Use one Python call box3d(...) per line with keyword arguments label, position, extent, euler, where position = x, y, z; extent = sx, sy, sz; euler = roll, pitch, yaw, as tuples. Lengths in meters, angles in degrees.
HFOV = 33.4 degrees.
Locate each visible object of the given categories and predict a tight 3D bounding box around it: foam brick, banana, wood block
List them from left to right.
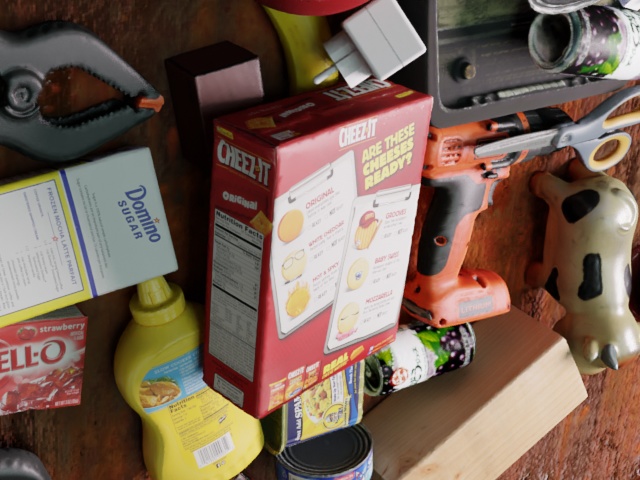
box3d(label="foam brick", position=(-0.071, -0.093, 0.759), extent=(0.051, 0.053, 0.078), euler=(-21, 122, -24))
box3d(label="banana", position=(-0.019, -0.122, 0.794), extent=(0.069, 0.037, 0.198), euler=(-18, 120, -5))
box3d(label="wood block", position=(0.135, 0.164, 0.988), extent=(0.206, 0.091, 0.090), euler=(-39, 127, -13))

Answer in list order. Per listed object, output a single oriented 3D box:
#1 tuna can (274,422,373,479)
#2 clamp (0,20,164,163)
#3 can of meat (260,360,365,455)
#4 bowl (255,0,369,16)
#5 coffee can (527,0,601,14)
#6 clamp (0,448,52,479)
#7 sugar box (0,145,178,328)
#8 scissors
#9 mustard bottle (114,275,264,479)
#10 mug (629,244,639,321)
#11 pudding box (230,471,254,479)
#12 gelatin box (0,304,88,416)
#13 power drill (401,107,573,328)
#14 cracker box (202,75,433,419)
box3d(label="tuna can", position=(0.003, 0.187, 0.916), extent=(0.086, 0.086, 0.034), euler=(-17, 121, -26))
box3d(label="clamp", position=(-0.200, -0.106, 0.680), extent=(0.209, 0.036, 0.165), euler=(-8, 115, -32))
box3d(label="can of meat", position=(-0.011, 0.119, 0.895), extent=(0.083, 0.058, 0.102), euler=(-13, 117, -30))
box3d(label="bowl", position=(-0.007, -0.202, 0.710), extent=(0.162, 0.162, 0.055), euler=(-28, 154, -19))
box3d(label="coffee can", position=(0.164, -0.246, 0.749), extent=(0.102, 0.140, 0.103), euler=(-19, 161, -7))
box3d(label="clamp", position=(-0.253, 0.167, 0.762), extent=(0.171, 0.039, 0.120), euler=(16, 126, -40))
box3d(label="sugar box", position=(-0.192, 0.001, 0.721), extent=(0.175, 0.048, 0.093), euler=(-18, 105, -28))
box3d(label="scissors", position=(0.206, -0.077, 0.907), extent=(0.201, 0.016, 0.096), euler=(-23, 143, -20))
box3d(label="mustard bottle", position=(-0.107, 0.105, 0.825), extent=(0.096, 0.058, 0.191), euler=(-26, 123, -21))
box3d(label="mug", position=(0.358, 0.056, 1.092), extent=(0.081, 0.093, 0.117), euler=(14, 134, -42))
box3d(label="pudding box", position=(-0.090, 0.254, 0.917), extent=(0.113, 0.039, 0.090), euler=(-46, 129, -6))
box3d(label="gelatin box", position=(-0.215, 0.086, 0.764), extent=(0.089, 0.030, 0.073), euler=(-4, 113, -32))
box3d(label="power drill", position=(0.140, -0.025, 0.927), extent=(0.184, 0.057, 0.188), euler=(-9, 114, -33))
box3d(label="cracker box", position=(-0.005, 0.001, 0.780), extent=(0.163, 0.072, 0.214), euler=(-23, 129, -43))
